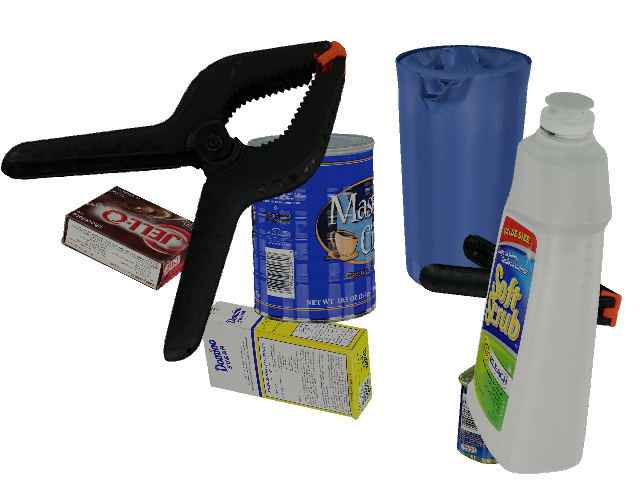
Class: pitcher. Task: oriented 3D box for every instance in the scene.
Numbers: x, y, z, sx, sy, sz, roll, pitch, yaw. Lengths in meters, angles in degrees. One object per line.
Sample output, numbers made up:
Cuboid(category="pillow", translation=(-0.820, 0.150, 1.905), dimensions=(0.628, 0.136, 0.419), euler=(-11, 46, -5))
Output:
Cuboid(category="pitcher", translation=(0.149, -0.077, 1.103), dimensions=(0.149, 0.243, 0.145), euler=(-8, 24, -15))

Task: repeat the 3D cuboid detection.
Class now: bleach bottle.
Cuboid(category="bleach bottle", translation=(0.142, 0.024, 0.685), dimensions=(0.068, 0.251, 0.102), euler=(-4, 30, -8))

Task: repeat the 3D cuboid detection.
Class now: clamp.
Cuboid(category="clamp", translation=(0.184, 0.035, 0.960), dimensions=(0.171, 0.039, 0.120), euler=(16, 29, 15))
Cuboid(category="clamp", translation=(-0.059, -0.040, 0.630), dimensions=(0.210, 0.164, 0.036), euler=(-33, -15, -12))

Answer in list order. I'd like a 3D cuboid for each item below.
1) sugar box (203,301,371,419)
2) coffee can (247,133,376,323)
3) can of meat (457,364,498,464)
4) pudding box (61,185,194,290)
Cuboid(category="sugar box", translation=(-0.036, 0.123, 1.119), dimensions=(0.176, 0.093, 0.048), euler=(11, 34, 25))
Cuboid(category="coffee can", translation=(-0.006, -0.013, 0.876), dimensions=(0.103, 0.140, 0.103), euler=(-1, 12, 0))
Cuboid(category="can of meat", translation=(0.184, 0.175, 1.115), dimensions=(0.058, 0.084, 0.101), euler=(13, 20, 32))
Cuboid(category="pudding box", translation=(-0.180, -0.004, 1.041), dimensions=(0.113, 0.039, 0.089), euler=(23, 27, 14))
